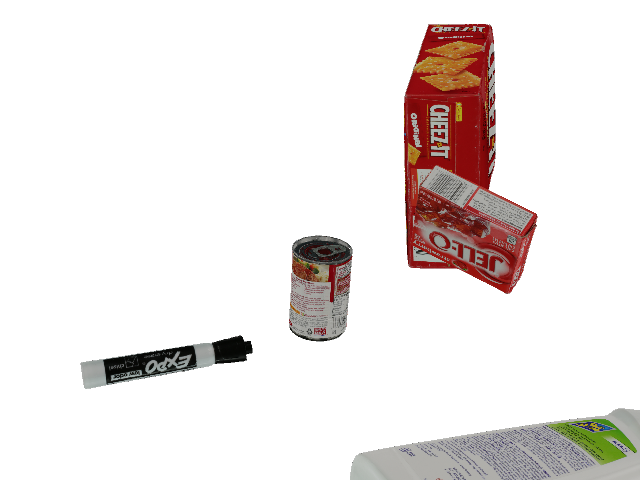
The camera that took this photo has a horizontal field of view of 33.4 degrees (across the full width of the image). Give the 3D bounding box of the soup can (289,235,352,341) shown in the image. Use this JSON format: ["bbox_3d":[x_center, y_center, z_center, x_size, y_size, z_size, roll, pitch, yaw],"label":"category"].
[{"bbox_3d":[0.000,0.055,1.210,0.068,0.102,0.068,3,26,-2],"label":"soup can"}]

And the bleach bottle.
[{"bbox_3d":[0.149,0.149,0.641,0.250,0.068,0.103,-7,21,-21],"label":"bleach bottle"}]

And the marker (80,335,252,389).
[{"bbox_3d":[-0.108,0.085,0.756,0.121,0.020,0.020,-9,2,-14],"label":"marker"}]

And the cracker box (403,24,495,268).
[{"bbox_3d":[0.124,-0.094,0.987,0.072,0.164,0.213,2,27,12],"label":"cracker box"}]

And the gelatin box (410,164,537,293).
[{"bbox_3d":[0.114,-0.007,0.805,0.089,0.030,0.073,29,-32,19],"label":"gelatin box"}]
